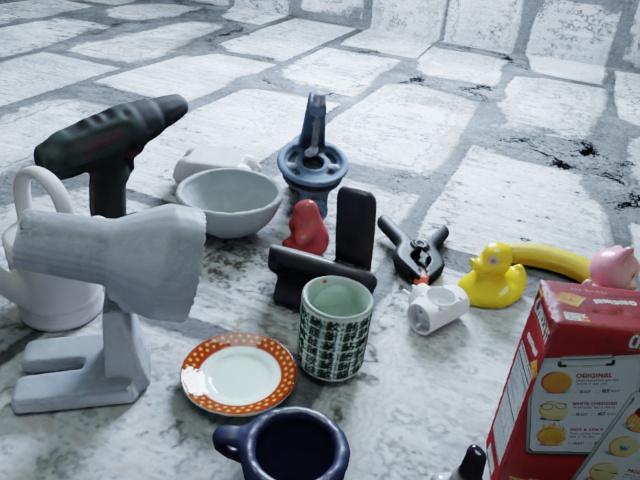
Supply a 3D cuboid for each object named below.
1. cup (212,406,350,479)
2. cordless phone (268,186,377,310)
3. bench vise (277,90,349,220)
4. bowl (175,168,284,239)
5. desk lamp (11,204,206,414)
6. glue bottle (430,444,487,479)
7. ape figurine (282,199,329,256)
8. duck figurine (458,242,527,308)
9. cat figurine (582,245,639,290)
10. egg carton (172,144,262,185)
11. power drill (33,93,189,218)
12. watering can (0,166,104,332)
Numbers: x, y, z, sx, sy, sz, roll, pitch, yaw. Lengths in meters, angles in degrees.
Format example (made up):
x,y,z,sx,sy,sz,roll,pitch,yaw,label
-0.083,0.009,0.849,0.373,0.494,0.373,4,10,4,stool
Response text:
x,y,z,sx,sy,sz,roll,pitch,yaw,label
-0.037,0.205,0.494,0.117,0.095,0.092,10,31,8,cup
0.007,0.003,0.747,0.147,0.185,0.094,14,32,14,cordless phone
-0.025,-0.164,0.984,0.122,0.220,0.206,-9,34,-22,bench vise
-0.143,-0.050,0.917,0.167,0.075,0.167,4,31,-2,bowl
-0.217,0.063,0.586,0.203,0.214,0.117,-4,32,-15,desk lamp
0.099,0.212,0.427,0.037,0.173,0.078,-2,32,-11,glue bottle
-0.022,-0.021,0.871,0.076,0.092,0.078,10,31,7,ape figurine
0.250,0.042,0.814,0.105,0.086,0.077,-7,33,-19,duck figurine
0.385,0.058,0.779,0.128,0.118,0.067,-19,38,-34,cat figurine
-0.185,-0.123,1.036,0.150,0.069,0.107,7,31,3,egg carton
-0.293,-0.100,0.848,0.230,0.208,0.075,-24,42,-39,power drill
-0.324,0.009,0.678,0.100,0.194,0.173,10,31,8,watering can
